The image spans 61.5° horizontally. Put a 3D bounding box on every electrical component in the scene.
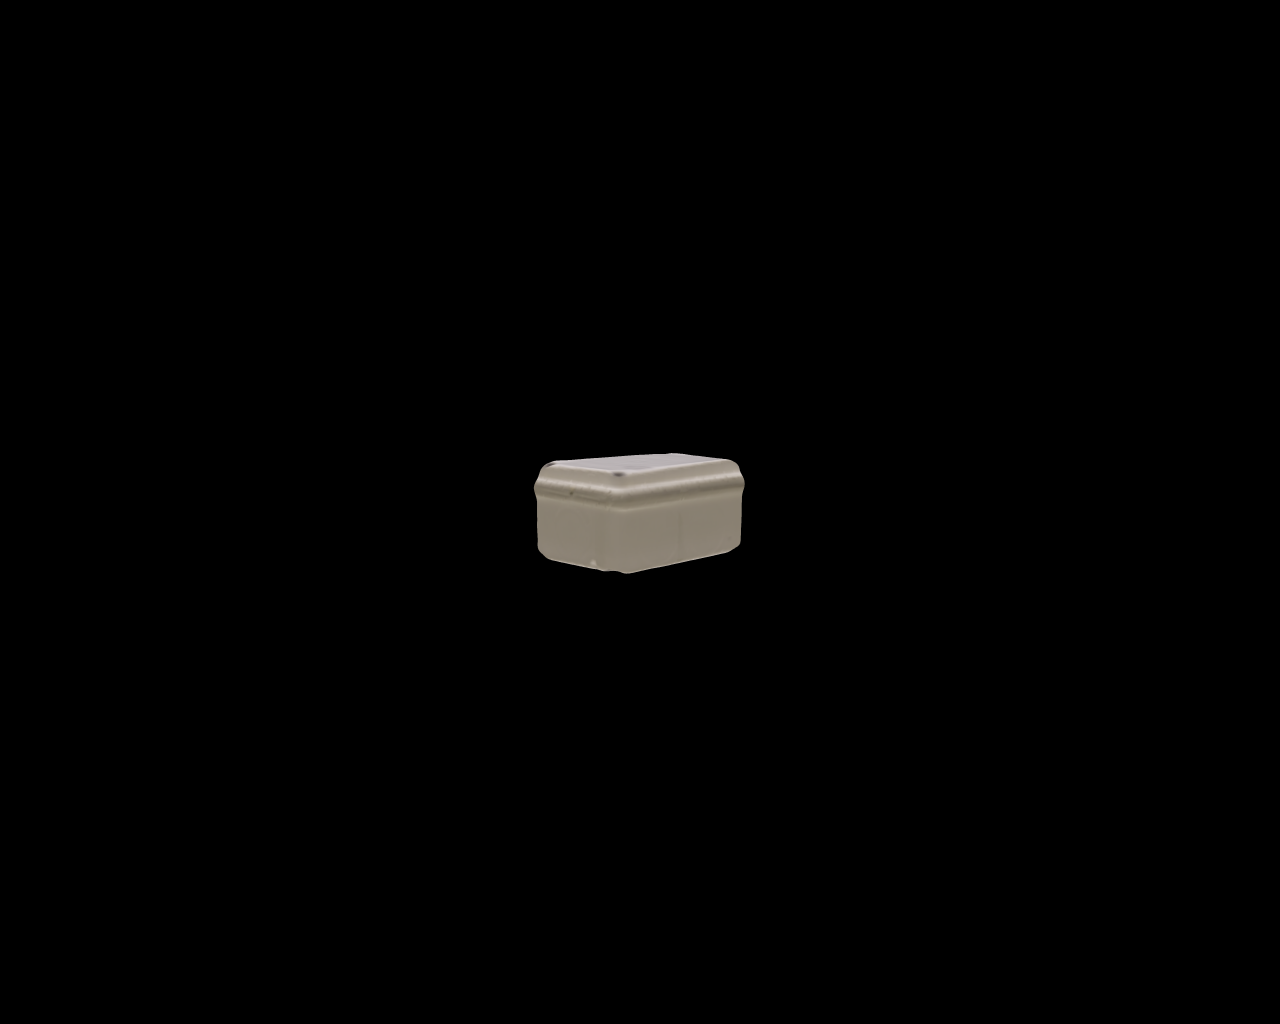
[{"bbox_3d":[0.001,-0.003,0.650,0.113,0.057,0.078,-8,12,-43],"label":"electrical component"}]
